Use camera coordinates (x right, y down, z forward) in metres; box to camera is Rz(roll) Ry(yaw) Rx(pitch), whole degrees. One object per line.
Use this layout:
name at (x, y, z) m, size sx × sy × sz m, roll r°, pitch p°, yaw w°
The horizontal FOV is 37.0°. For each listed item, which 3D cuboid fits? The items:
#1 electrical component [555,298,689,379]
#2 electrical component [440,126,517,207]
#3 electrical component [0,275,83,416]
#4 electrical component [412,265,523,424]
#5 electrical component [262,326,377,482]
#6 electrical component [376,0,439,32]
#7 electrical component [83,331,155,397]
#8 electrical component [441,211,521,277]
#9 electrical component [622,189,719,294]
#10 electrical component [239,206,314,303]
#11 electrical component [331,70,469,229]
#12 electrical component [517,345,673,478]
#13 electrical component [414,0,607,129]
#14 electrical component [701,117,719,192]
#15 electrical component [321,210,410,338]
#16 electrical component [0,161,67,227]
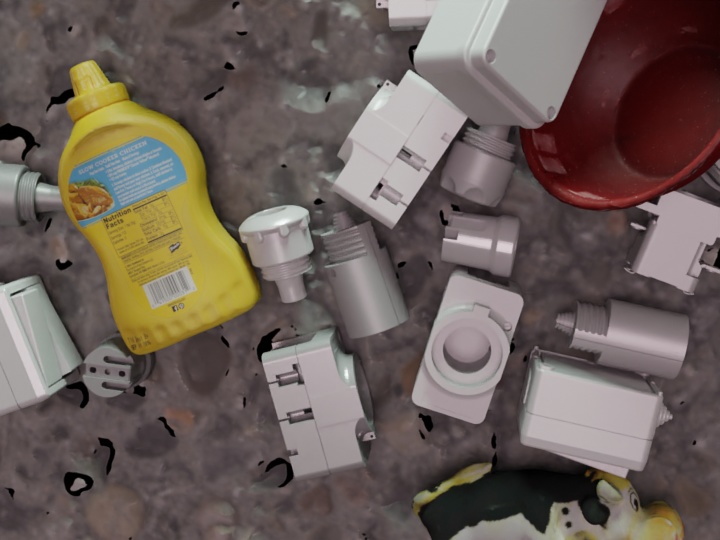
electrical component at (0.168, 0.041, 0.702) m, size 0.081 × 0.043 × 0.043 m, roll 12°, pitch 100°, yaw 4°
electrical component at (0.081, -0.075, 0.694) m, size 0.043 × 0.043 × 0.062 m, roll 22°, pitch 99°, yaw 2°
electrical component at (-0.239, 0.045, 0.737) m, size 0.061 × 0.061 × 0.096 m, roll -20°, pitch 96°, yaw 9°
electrical component at (0.071, 0.049, 0.707) m, size 0.050 × 0.055 × 0.089 m, roll 18°, pitch 100°, yaw 3°
electrical component at (-0.024, 0.089, 0.726) m, size 0.056 × 0.050 × 0.089 m, roll -14°, pitch 97°, yaw 8°
electrical component at (0.037, -0.198, 0.676) m, size 0.056 × 0.050 × 0.089 m, roll -1°, pitch 98°, yaw 6°
electrical component at (-0.167, 0.065, 0.740) m, size 0.040 × 0.046 × 0.040 m, roll 1°, pitch 99°, yaw 6°
electrical component at (0.079, -0.018, 0.705) m, size 0.046 × 0.040 × 0.040 m, roll 10°, pitch 100°, yaw 9°
electrical component at (0.203, -0.022, 0.690) m, size 0.081 × 0.042 × 0.063 m, roll 21°, pitch 102°, yaw 3°
electrical component at (-0.051, -0.010, 0.718) m, size 0.048 × 0.048 × 0.062 m, roll -12°, pitch 104°, yaw 8°
electrical component at (0.023, -0.081, 0.696) m, size 0.056 × 0.050 × 0.089 m, roll 34°, pitch 100°, yaw -1°
electrical component at (0.154, 0.094, 0.702) m, size 0.096 × 0.061 × 0.061 m, roll 12°, pitch 100°, yaw 4°
electrical component at (0.093, -0.148, 0.641) m, size 0.078 × 0.057 × 0.113 m, roll 34°, pitch 75°, yaw -36°
electrical component at (0.249, -0.083, 0.671) m, size 0.080 × 0.051 × 0.080 m, roll 1°, pitch 99°, yaw 6°
electrical component at (0.000, 0.000, 0.714) m, size 0.043 × 0.043 × 0.081 m, roll -18°, pitch 96°, yaw 8°
electrical component at (-0.230, -0.050, 0.731) m, size 0.062 × 0.048 × 0.048 m, roll 4°, pitch 99°, yaw -1°
